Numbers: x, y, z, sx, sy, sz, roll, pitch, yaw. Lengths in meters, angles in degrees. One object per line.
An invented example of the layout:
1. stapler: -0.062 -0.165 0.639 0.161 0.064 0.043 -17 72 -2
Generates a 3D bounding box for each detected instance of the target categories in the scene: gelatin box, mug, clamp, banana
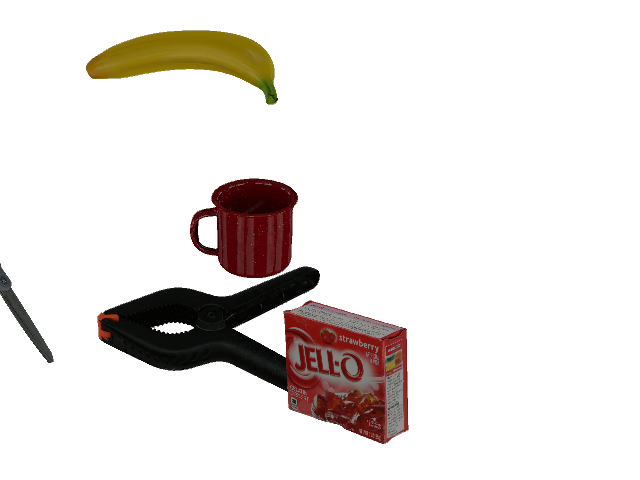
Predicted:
1. gelatin box: 0.016 0.086 0.710 0.089 0.073 0.030 13 23 40
2. mug: -0.083 -0.011 1.161 0.117 0.081 0.093 -5 29 -13
3. clamp: -0.091 0.085 0.950 0.209 0.036 0.164 -3 37 -10
4. banana: -0.123 -0.171 1.005 0.198 0.037 0.069 9 45 18

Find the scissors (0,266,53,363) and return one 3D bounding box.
1. scissors: -0.325 0.026 1.090 0.016 0.201 0.096 -26 26 24
